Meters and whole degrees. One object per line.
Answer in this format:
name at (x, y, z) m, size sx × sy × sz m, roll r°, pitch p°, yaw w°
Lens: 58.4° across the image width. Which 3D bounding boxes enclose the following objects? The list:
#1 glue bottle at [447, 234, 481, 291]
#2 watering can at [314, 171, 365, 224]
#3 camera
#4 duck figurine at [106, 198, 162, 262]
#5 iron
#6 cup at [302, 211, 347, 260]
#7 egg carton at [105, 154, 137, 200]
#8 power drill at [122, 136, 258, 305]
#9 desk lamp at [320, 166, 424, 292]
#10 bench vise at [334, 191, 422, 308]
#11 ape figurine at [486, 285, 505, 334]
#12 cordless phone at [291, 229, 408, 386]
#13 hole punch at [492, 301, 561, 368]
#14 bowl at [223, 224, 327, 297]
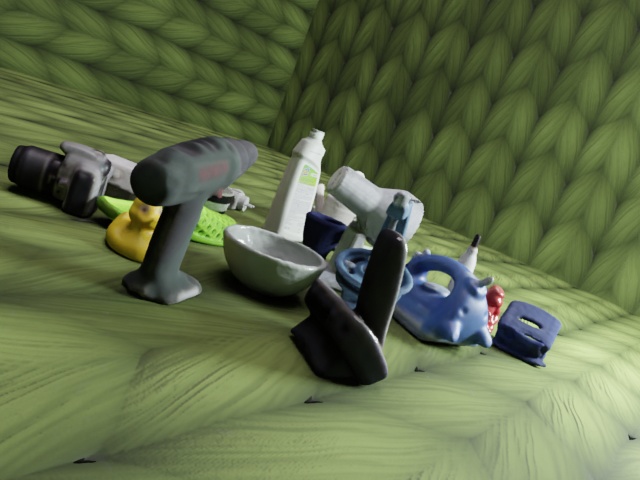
glue bottle at (0.300, 0.068, 1.204) m, size 0.037 × 0.173 × 0.078 m, roll 23°, pitch 11°, yaw 8°
watering can at (0.050, -0.081, 1.400) m, size 0.172 × 0.194 × 0.101 m, roll 23°, pitch 11°, yaw 6°
camera at (-0.412, -0.114, 0.922) m, size 0.137 × 0.101 × 0.143 m, roll 18°, pitch 11°, yaw -16°
duck figurine at (-0.257, -0.024, 0.820) m, size 0.078 × 0.086 × 0.104 m, roll 10°, pitch 16°, yaw -46°
iron at (0.198, 0.086, 1.006) m, size 0.119 × 0.141 × 0.257 m, roll 15°, pitch 13°, yaw -32°
cup at (0.011, 0.004, 1.172) m, size 0.117 × 0.095 × 0.092 m, roll 27°, pitch 12°, yaw 30°
egg carton at (-0.372, -0.112, 1.075) m, size 0.150 × 0.069 × 0.107 m, roll 21°, pitch 11°, yaw -2°
power drill at (-0.163, -0.033, 0.716) m, size 0.075 × 0.208 × 0.230 m, roll 24°, pitch 11°, yaw 12°
desk lamp at (0.063, -0.016, 1.052) m, size 0.204 × 0.213 × 0.117 m, roll 17°, pitch 11°, yaw -21°
bench vise at (0.087, 0.024, 0.886) m, size 0.121 × 0.220 × 0.207 m, roll 21°, pitch 11°, yaw -4°
ape figurine at (0.348, 0.136, 1.178) m, size 0.078 × 0.092 × 0.076 m, roll 13°, pitch 13°, yaw -36°
cordless phone at (0.047, 0.065, 0.697) m, size 0.094 × 0.185 × 0.147 m, roll 15°, pitch 12°, yaw -30°
hole punch at (0.392, 0.174, 1.082) m, size 0.108 × 0.091 × 0.101 m, roll 26°, pitch 12°, yaw 22°
bowl at (-0.078, 0.041, 0.876) m, size 0.167 × 0.075 × 0.167 m, roll 21°, pitch 11°, yaw -4°
